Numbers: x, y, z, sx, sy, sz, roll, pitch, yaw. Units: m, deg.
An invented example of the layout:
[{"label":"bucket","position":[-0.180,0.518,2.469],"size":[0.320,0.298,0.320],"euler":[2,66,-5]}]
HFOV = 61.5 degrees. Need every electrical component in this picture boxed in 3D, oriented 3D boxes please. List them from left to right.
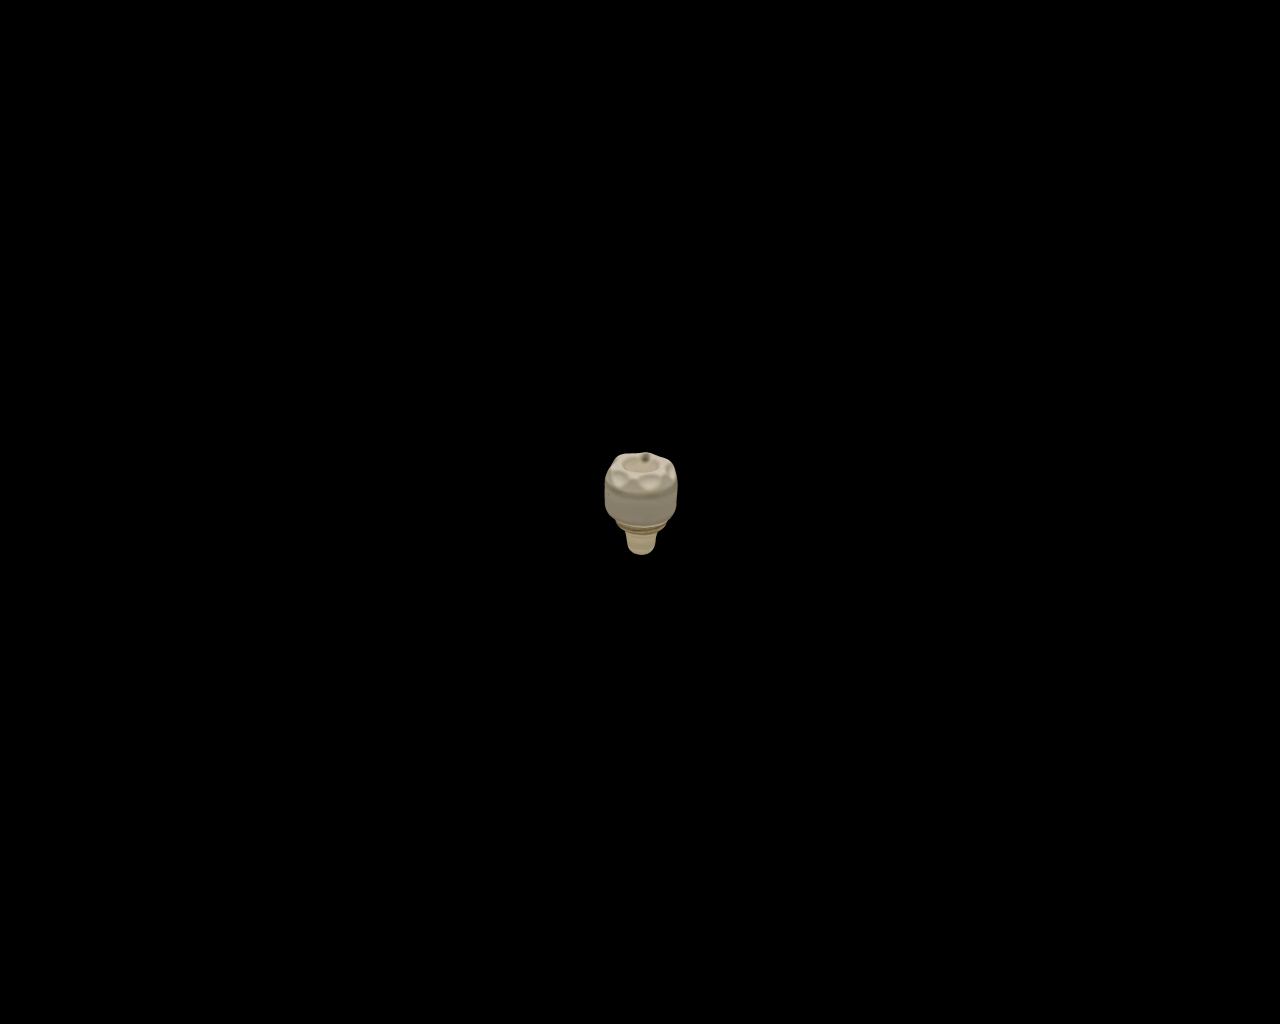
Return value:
[{"label":"electrical component","position":[0.001,-0.003,0.650],"size":[0.043,0.062,0.043],"euler":[0,28,0]}]
